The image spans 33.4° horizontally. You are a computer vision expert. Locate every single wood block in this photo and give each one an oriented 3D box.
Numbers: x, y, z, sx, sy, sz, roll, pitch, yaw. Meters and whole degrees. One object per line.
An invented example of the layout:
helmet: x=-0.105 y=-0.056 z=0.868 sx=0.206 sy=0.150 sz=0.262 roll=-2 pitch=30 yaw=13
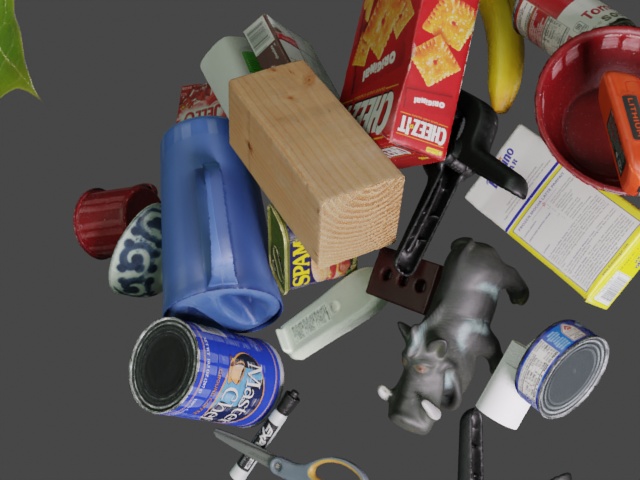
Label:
wood block: x=-0.009 y=-0.080 z=1.069 sx=0.206 sy=0.090 sz=0.091 roll=54 pitch=153 yaw=38

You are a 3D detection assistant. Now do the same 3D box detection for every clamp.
clamp: x=0.129 y=-0.069 z=1.050 sx=0.165 sy=0.036 sz=0.210 roll=-40 pitch=30 yaw=32
clamp: x=0.141 y=0.244 z=0.985 sx=0.171 sy=0.039 sz=0.120 roll=-55 pitch=49 yaw=12

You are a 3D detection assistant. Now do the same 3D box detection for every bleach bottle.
bleach bottle: x=-0.047 y=-0.120 z=1.223 sx=0.068 sy=0.102 sz=0.251 roll=-44 pitch=60 yaw=29

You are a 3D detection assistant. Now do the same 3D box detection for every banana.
banana: x=0.177 y=-0.224 z=1.106 sx=0.070 sy=0.037 sz=0.198 roll=-47 pitch=49 yaw=42

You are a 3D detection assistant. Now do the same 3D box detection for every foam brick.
foam brick: x=0.097 y=0.045 z=1.074 sx=0.078 sy=0.051 sz=0.053 roll=18 pitch=88 yaw=40

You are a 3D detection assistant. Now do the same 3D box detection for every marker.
marker: x=-0.059 y=0.214 z=1.169 sx=0.020 sy=0.020 sz=0.121 roll=43 pitch=104 yaw=39

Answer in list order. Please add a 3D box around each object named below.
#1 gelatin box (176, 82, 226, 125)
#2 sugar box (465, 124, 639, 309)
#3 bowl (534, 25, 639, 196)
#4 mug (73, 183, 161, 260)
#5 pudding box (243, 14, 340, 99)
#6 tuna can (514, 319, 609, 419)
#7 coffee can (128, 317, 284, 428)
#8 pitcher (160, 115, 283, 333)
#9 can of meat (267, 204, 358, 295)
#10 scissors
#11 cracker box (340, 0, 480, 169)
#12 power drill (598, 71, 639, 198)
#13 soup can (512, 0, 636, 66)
gelatin box: x=-0.140 y=-0.160 z=1.341 sx=0.089 sy=0.030 sz=0.073 roll=-2 pitch=76 yaw=38
sugar box: x=0.226 y=-0.025 z=0.997 sx=0.093 sy=0.048 sz=0.176 roll=-54 pitch=47 yaw=12
bowl: x=0.267 y=-0.108 z=0.954 sx=0.162 sy=0.055 sz=0.162 roll=0 pitch=74 yaw=-1
mug: x=-0.246 y=-0.032 z=1.358 sx=0.082 sy=0.093 sz=0.117 roll=-6 pitch=36 yaw=33
pudding box: x=-0.031 y=-0.198 z=1.226 sx=0.039 sy=0.089 sz=0.113 roll=-39 pitch=55 yaw=21
tuna can: x=0.212 y=0.113 z=0.939 sx=0.034 sy=0.086 sz=0.086 roll=39 pitch=102 yaw=41
coffee can: x=-0.122 y=0.146 z=1.160 sx=0.103 sy=0.140 sz=0.103 roll=-13 pitch=69 yaw=35
pitcher: x=-0.120 y=-0.023 z=1.214 sx=0.149 sy=0.144 sz=0.243 roll=-28 pitch=57 yaw=33
can of meat: x=-0.007 y=0.001 z=1.123 sx=0.102 sy=0.083 sz=0.057 roll=91 pitch=160 yaw=-44
scissors: x=-0.038 y=0.260 z=1.127 sx=0.202 sy=0.016 sz=0.096 roll=2 pitch=82 yaw=33
cracker box: x=0.085 y=-0.185 z=1.100 sx=0.164 sy=0.072 sz=0.213 roll=-3 pitch=72 yaw=68
power drill: x=0.333 y=-0.117 z=0.884 sx=0.188 sy=0.057 sz=0.184 roll=-10 pitch=67 yaw=7
soup can: x=0.243 y=-0.204 z=1.022 sx=0.068 sy=0.068 sz=0.102 roll=-54 pitch=52 yaw=13
